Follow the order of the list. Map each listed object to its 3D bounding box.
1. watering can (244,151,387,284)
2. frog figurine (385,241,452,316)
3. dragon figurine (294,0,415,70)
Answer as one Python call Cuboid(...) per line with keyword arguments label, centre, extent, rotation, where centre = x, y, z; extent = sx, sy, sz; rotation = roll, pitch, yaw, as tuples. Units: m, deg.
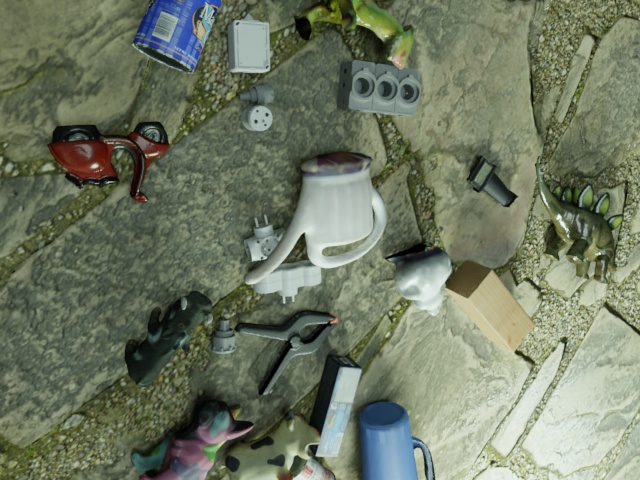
Cuboid(label="watering can", centre=(0.003, -0.049, 0.964), extent=(0.350, 0.104, 0.222), rotation=(-16, 108, -39))
Cuboid(label="frog figurine", centre=(0.227, 0.093, 1.099), extent=(0.139, 0.122, 0.159), rotation=(-25, 98, -37))
Cuboid(label="dragon figurine", centre=(0.041, -0.490, 0.937), extent=(0.246, 0.121, 0.408), rotation=(-35, 98, -33))
